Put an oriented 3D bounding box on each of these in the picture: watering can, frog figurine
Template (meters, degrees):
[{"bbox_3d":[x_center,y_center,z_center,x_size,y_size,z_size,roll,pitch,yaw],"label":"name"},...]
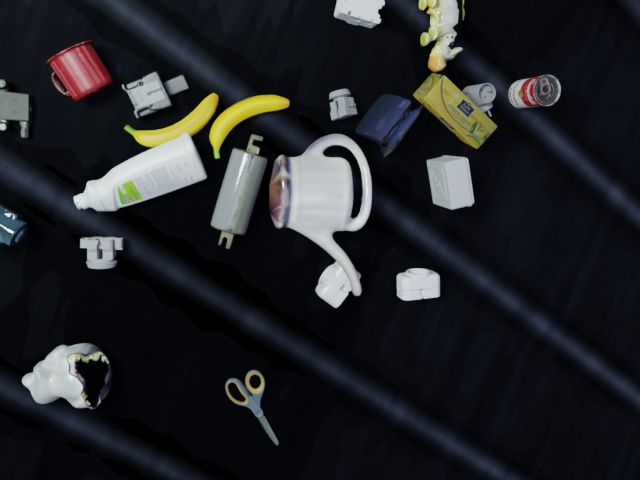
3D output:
[{"bbox_3d":[0.003,-0.055,1.089,0.224,0.348,0.104,2,-3,-13],"label":"watering can"},{"bbox_3d":[-0.508,0.281,1.045,0.158,0.135,0.125,-17,26,27],"label":"frog figurine"}]
